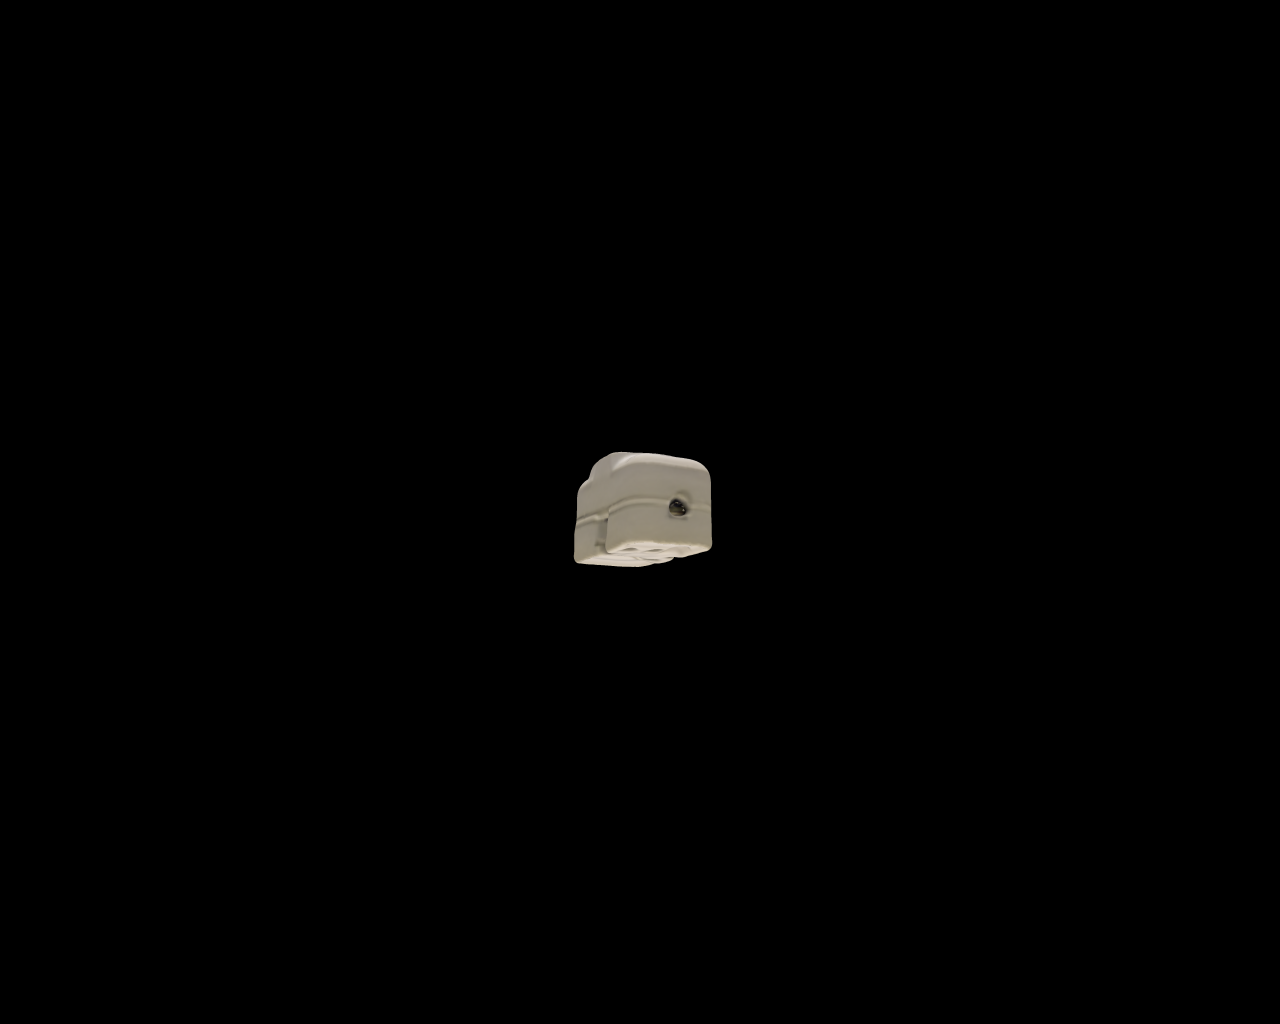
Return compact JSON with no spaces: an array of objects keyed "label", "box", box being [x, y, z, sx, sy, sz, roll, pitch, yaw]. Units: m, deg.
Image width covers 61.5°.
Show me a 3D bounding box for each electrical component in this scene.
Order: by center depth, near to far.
[{"label":"electrical component","box":[0.001,-0.003,0.650,0.054,0.059,0.095,6,-13,-27]}]
